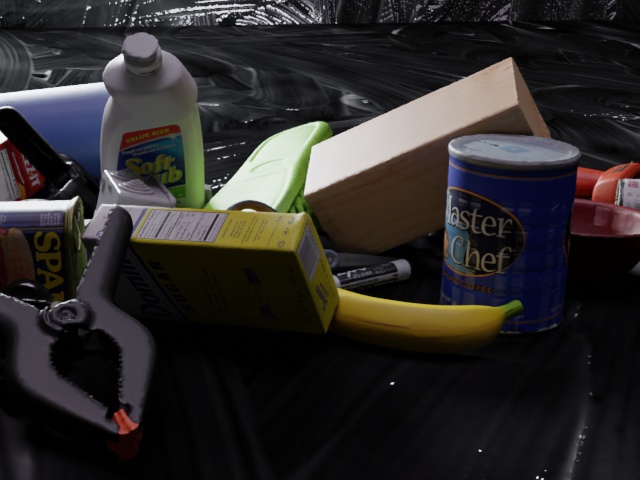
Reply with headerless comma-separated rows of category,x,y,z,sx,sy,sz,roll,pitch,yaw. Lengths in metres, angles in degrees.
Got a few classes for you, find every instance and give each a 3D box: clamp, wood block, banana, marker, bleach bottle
clamp,-0.156,0.053,0.688,0.164,0.036,0.210,-24,50,-31
wood block,0.099,-0.069,0.966,0.206,0.090,0.090,-22,30,21
banana,0.052,0.059,0.817,0.198,0.037,0.069,7,13,17
marker,0.027,0.036,0.916,0.120,0.020,0.020,-11,22,-35
clamp,-0.255,-0.066,1.040,0.039,0.120,0.171,-29,-11,2
bleach bottle,-0.156,-0.089,0.949,0.102,0.251,0.068,1,59,-2

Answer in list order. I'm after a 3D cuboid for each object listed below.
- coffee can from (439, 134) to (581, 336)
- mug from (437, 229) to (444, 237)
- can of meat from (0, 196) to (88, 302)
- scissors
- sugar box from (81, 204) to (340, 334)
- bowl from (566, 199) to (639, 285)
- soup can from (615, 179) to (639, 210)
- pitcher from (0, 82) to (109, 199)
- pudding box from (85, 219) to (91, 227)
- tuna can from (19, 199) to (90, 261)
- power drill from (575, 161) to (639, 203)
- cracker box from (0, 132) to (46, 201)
coffee can,0.151,-0.007,0.859,0.103,0.140,0.103,2,17,-1
mug,0.129,-0.038,1.062,0.117,0.093,0.081,-21,27,-8
can of meat,-0.221,0.020,0.806,0.084,0.102,0.057,-1,18,-3
scissors,-0.006,0.001,0.925,0.201,0.096,0.016,-15,-5,-36
sugar box,-0.082,0.021,0.797,0.176,0.093,0.048,1,45,22
bowl,0.228,0.002,0.972,0.162,0.055,0.162,4,14,-1
soup can,0.345,-0.024,1.056,0.102,0.068,0.068,5,18,13
pitcher,-0.296,-0.101,1.173,0.242,0.149,0.145,-5,33,-9
pudding box,-0.254,0.011,0.936,0.090,0.039,0.113,1,15,5
tuna can,-0.227,0.013,0.853,0.086,0.086,0.034,0,19,-7
power drill,0.249,-0.062,1.185,0.188,0.057,0.184,11,20,28
cracker box,-0.375,-0.042,0.987,0.164,0.072,0.213,-9,16,11
